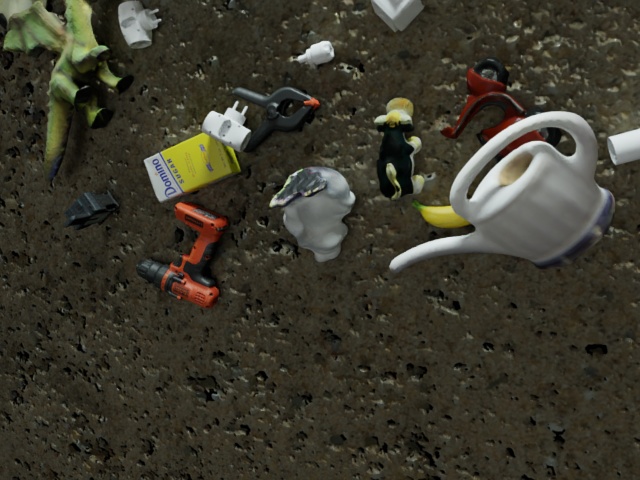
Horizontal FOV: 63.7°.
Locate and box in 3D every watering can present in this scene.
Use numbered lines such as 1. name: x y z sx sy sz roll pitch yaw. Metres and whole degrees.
1. watering can: 0.282 -0.029 0.776 0.223 0.106 0.342 32 119 -14

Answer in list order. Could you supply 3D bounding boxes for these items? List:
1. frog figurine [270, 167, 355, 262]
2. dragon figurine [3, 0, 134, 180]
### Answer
1. frog figurine: 0.003 -0.046 0.909 0.137 0.125 0.156 -28 125 12
2. dragon figurine: -0.518 -0.340 1.012 0.243 0.123 0.406 43 105 6
